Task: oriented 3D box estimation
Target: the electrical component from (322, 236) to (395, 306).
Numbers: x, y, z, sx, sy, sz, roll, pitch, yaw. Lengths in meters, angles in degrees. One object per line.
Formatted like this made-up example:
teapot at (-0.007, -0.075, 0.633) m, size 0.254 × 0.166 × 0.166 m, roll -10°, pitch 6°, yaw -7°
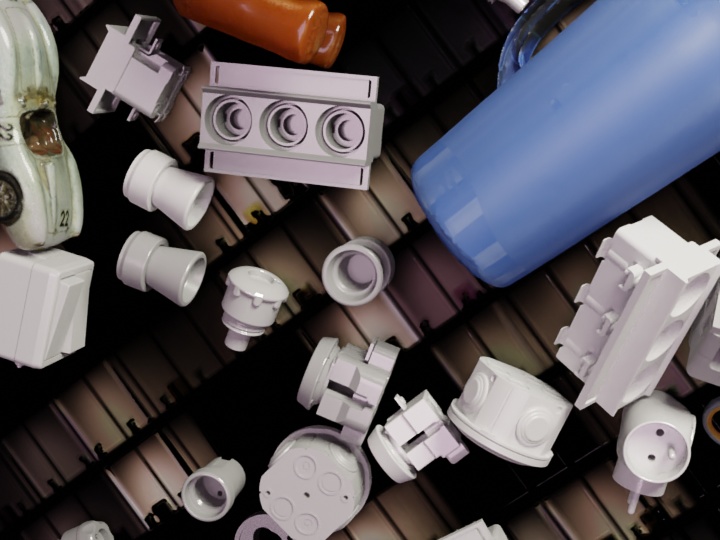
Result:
electrical component at (0.000, 0.000, 0.784) m, size 0.045 × 0.055 × 0.045 m, roll 2°, pitch 99°, yaw 12°

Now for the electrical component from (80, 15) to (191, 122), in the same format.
electrical component at (-0.166, -0.147, 0.806) m, size 0.064 × 0.042 × 0.081 m, roll 31°, pitch 105°, yaw 3°

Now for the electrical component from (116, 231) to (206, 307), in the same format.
electrical component at (-0.152, -0.002, 0.824) m, size 0.055 × 0.045 × 0.045 m, roll 20°, pitch 103°, yaw 9°

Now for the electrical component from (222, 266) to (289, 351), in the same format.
electrical component at (-0.085, 0.031, 0.815) m, size 0.048 × 0.048 × 0.062 m, roll 26°, pitch 110°, yaw 8°

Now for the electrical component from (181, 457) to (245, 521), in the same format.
electrical component at (-0.113, 0.170, 0.842) m, size 0.040 × 0.046 × 0.040 m, roll 2°, pitch 99°, yaw 12°

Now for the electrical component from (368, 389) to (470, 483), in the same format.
electrical component at (0.040, 0.126, 0.802) m, size 0.055 × 0.048 × 0.066 m, roll -38°, pitch 89°, yaw 8°

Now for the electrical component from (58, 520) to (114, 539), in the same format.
electrical component at (-0.235, 0.230, 0.886) m, size 0.061 × 0.035 × 0.035 m, roll -25°, pitch 93°, yaw 17°

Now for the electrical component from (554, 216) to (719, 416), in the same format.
electrical component at (0.183, 0.029, 0.722) m, size 0.063 × 0.079 × 0.121 m, roll 45°, pitch 136°, yaw 31°

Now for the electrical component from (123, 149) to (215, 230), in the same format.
electrical component at (-0.144, -0.061, 0.813) m, size 0.055 × 0.045 × 0.045 m, roll 27°, pitch 104°, yaw 8°

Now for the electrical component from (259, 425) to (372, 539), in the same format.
electrical component at (-0.034, 0.163, 0.821) m, size 0.080 × 0.051 × 0.080 m, roll 2°, pitch 99°, yaw 12°

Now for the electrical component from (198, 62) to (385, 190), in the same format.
electrical component at (-0.047, -0.104, 0.774) m, size 0.121 × 0.063 × 0.078 m, roll 7°, pitch 101°, yaw 12°

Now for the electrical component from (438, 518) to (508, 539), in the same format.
electrical component at (0.060, 0.241, 0.806) m, size 0.121 × 0.063 × 0.078 m, roll -30°, pitch 91°, yaw 15°

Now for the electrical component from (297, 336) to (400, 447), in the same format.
electrical component at (-0.011, 0.084, 0.800) m, size 0.057 × 0.058 × 0.078 m, roll 22°, pitch 103°, yaw 5°

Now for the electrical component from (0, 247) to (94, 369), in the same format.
electrical component at (-0.250, 0.034, 0.843) m, size 0.061 × 0.062 × 0.096 m, roll 17°, pitch 102°, yaw 10°

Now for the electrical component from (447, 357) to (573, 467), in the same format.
electrical component at (0.107, 0.101, 0.765) m, size 0.080 × 0.080 × 0.051 m, roll 27°, pitch 99°, yaw 7°

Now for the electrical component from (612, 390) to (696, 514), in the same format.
electrical component at (0.200, 0.131, 0.749) m, size 0.044 × 0.077 × 0.079 m, roll 17°, pitch 103°, yaw 10°

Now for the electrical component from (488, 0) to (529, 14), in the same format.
electrical component at (0.090, -0.201, 0.742) m, size 0.061 × 0.035 × 0.035 m, roll 42°, pitch 105°, yaw 1°

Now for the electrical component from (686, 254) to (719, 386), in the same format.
electrical component at (0.300, 0.047, 0.702) m, size 0.150 × 0.089 × 0.061 m, roll 19°, pitch 142°, yaw 9°
